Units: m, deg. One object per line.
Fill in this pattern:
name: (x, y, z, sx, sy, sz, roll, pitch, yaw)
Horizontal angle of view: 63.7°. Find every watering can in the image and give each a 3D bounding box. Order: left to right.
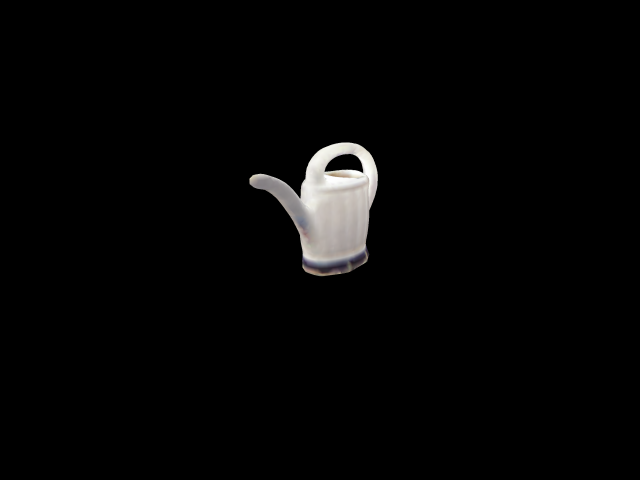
watering can: (0.003, -0.043, 0.850, 0.104, 0.221, 0.351, 10, 20, 33)
